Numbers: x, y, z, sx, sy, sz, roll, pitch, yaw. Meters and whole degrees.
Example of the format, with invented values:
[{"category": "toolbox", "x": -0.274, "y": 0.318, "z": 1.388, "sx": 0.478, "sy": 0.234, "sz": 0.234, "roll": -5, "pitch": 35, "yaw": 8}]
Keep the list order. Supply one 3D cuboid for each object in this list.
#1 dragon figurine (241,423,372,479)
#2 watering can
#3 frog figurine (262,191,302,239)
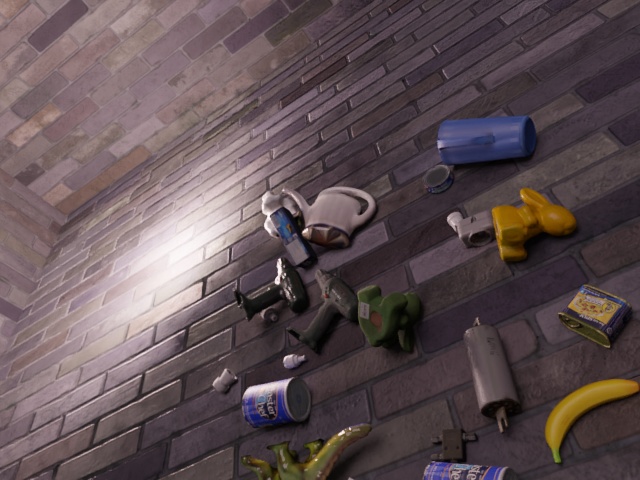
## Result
[{"category": "dragon figurine", "x": -0.051, "y": 0.552, "z": 1.083, "sx": 0.120, "sy": 0.406, "sz": 0.249, "roll": 34, "pitch": 37, "yaw": -41}, {"category": "watering can", "x": 0.005, "y": -0.083, "z": 1.644, "sx": 0.102, "sy": 0.348, "sz": 0.229, "roll": 66, "pitch": 38, "yaw": -47}, {"category": "frog figurine", "x": -0.144, "y": -0.088, "z": 1.777, "sx": 0.162, "sy": 0.136, "sz": 0.122, "roll": 42, "pitch": 11, "yaw": 31}]
